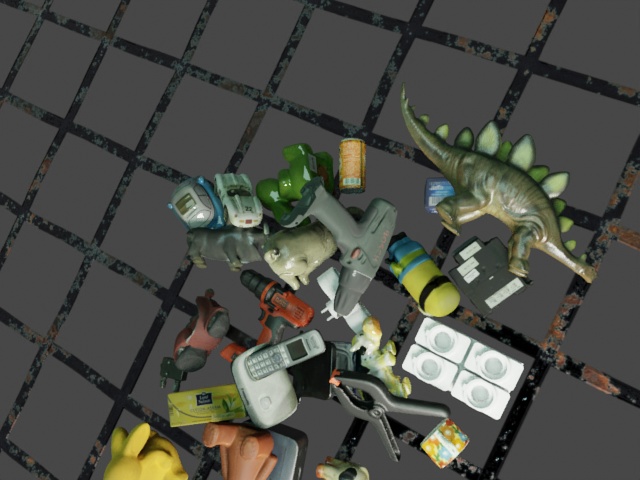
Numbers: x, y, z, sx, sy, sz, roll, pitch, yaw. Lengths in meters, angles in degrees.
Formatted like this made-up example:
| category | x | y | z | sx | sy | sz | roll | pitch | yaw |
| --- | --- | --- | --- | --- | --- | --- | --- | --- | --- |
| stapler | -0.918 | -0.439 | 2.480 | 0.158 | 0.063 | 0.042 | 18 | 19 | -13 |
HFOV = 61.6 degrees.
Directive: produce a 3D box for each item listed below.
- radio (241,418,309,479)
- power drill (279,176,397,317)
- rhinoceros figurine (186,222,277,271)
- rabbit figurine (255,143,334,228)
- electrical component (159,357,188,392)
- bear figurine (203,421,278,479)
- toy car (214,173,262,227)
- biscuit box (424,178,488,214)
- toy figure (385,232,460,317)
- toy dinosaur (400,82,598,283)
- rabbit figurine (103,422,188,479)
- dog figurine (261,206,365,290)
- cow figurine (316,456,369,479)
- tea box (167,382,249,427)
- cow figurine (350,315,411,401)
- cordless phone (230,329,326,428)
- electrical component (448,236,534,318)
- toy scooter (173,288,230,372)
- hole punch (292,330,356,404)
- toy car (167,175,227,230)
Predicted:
| category | x | y | z | sx | sy | sz | roll | pitch | yaw |
| --- | --- | --- | --- | --- | --- | --- | --- | --- | --- |
| radio | -0.107 | 0.474 | 1.046 | 0.131 | 0.073 | 0.229 | 9 | 85 | 18 |
| power drill | 0.030 | 0.000 | 0.977 | 0.207 | 0.086 | 0.232 | 35 | 81 | -17 |
| rhinoceros figurine | -0.183 | 0.007 | 1.128 | 0.190 | 0.073 | 0.112 | -2 | 74 | -3 |
| rabbit figurine | -0.056 | -0.100 | 1.120 | 0.170 | 0.121 | 0.159 | -19 | 79 | 34 |
| electrical component | -0.319 | 0.280 | 1.171 | 0.063 | 0.021 | 0.094 | 9 | 85 | 19 |
| bear figurine | -0.155 | 0.433 | 0.964 | 0.120 | 0.131 | 0.196 | 12 | 78 | 25 |
| toy car | -0.172 | -0.089 | 1.121 | 0.202 | 0.073 | 0.056 | -120 | 35 | -50 |
| biscuit box | 0.301 | -0.084 | 1.013 | 0.203 | 0.062 | 0.059 | 1 | 82 | 18 |
| toy figure | 0.186 | 0.065 | 1.008 | 0.082 | 0.089 | 0.180 | -33 | 70 | 2 |
| toy dinosaur | 0.292 | -0.094 | 0.934 | 0.472 | 0.105 | 0.198 | 39 | 88 | 9 |
| rabbit figurine | -0.363 | 0.451 | 1.078 | 0.122 | 0.173 | 0.162 | -14 | 81 | 19 |
| dog figurine | -0.003 | -0.006 | 1.045 | 0.190 | 0.172 | 0.121 | -37 | 83 | 16 |
| cow figurine | 0.055 | 0.509 | 0.985 | 0.127 | 0.085 | 0.195 | -2 | 80 | 24 |
| tea box | -0.210 | 0.328 | 1.089 | 0.170 | 0.098 | 0.068 | -13 | 78 | 14 |
| cow figurine | 0.099 | 0.229 | 1.011 | 0.098 | 0.068 | 0.167 | -23 | 90 | 20 |
| cordless phone | -0.061 | 0.253 | 1.007 | 0.184 | 0.088 | 0.146 | -24 | 85 | 8 |
| electrical component | 0.307 | 0.060 | 0.991 | 0.115 | 0.058 | 0.134 | -36 | 72 | 7 |
| toy scooter | -0.249 | 0.180 | 1.128 | 0.184 | 0.075 | 0.135 | -49 | 38 | 26 |
| hole punch | 0.010 | 0.249 | 1.049 | 0.116 | 0.092 | 0.142 | -5 | 81 | 43 |
| toy car | -0.274 | -0.070 | 1.174 | 0.109 | 0.103 | 0.162 | -37 | 70 | 10 |
